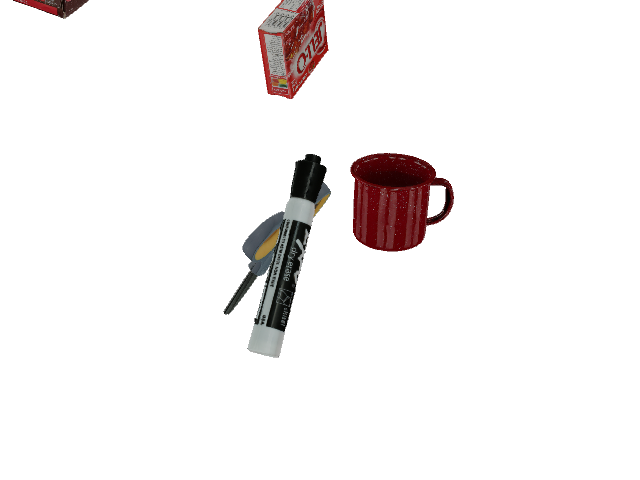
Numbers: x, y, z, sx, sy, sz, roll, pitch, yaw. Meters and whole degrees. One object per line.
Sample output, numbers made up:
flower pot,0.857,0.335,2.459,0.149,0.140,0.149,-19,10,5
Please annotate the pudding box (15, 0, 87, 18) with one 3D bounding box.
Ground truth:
pudding box,-0.203,-0.215,0.799,0.090,0.039,0.113,21,38,7

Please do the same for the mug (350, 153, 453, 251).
mug,0.089,-0.042,1.176,0.117,0.081,0.093,-4,29,-10

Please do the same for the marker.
marker,-0.018,0.008,0.623,0.020,0.121,0.020,14,-10,2

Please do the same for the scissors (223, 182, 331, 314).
scissors,-0.059,0.022,0.918,0.202,0.016,0.096,-49,-12,35

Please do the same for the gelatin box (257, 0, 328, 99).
gelatin box,-0.023,-0.189,1.007,0.030,0.073,0.089,14,46,21
